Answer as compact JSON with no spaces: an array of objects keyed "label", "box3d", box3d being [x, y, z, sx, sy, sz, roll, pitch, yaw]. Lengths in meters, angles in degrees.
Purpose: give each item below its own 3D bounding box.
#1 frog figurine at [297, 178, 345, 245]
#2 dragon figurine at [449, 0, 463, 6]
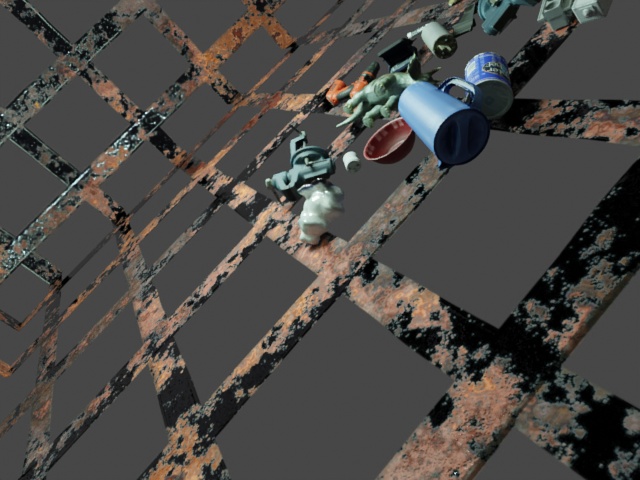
[{"label":"frog figurine","box3d":[0.004,-0.068,1.345,0.136,0.161,0.122,-11,-13,34]},{"label":"dragon figurine","box3d":[0.589,-0.915,1.717,0.242,0.419,0.120,-3,-42,40]}]
